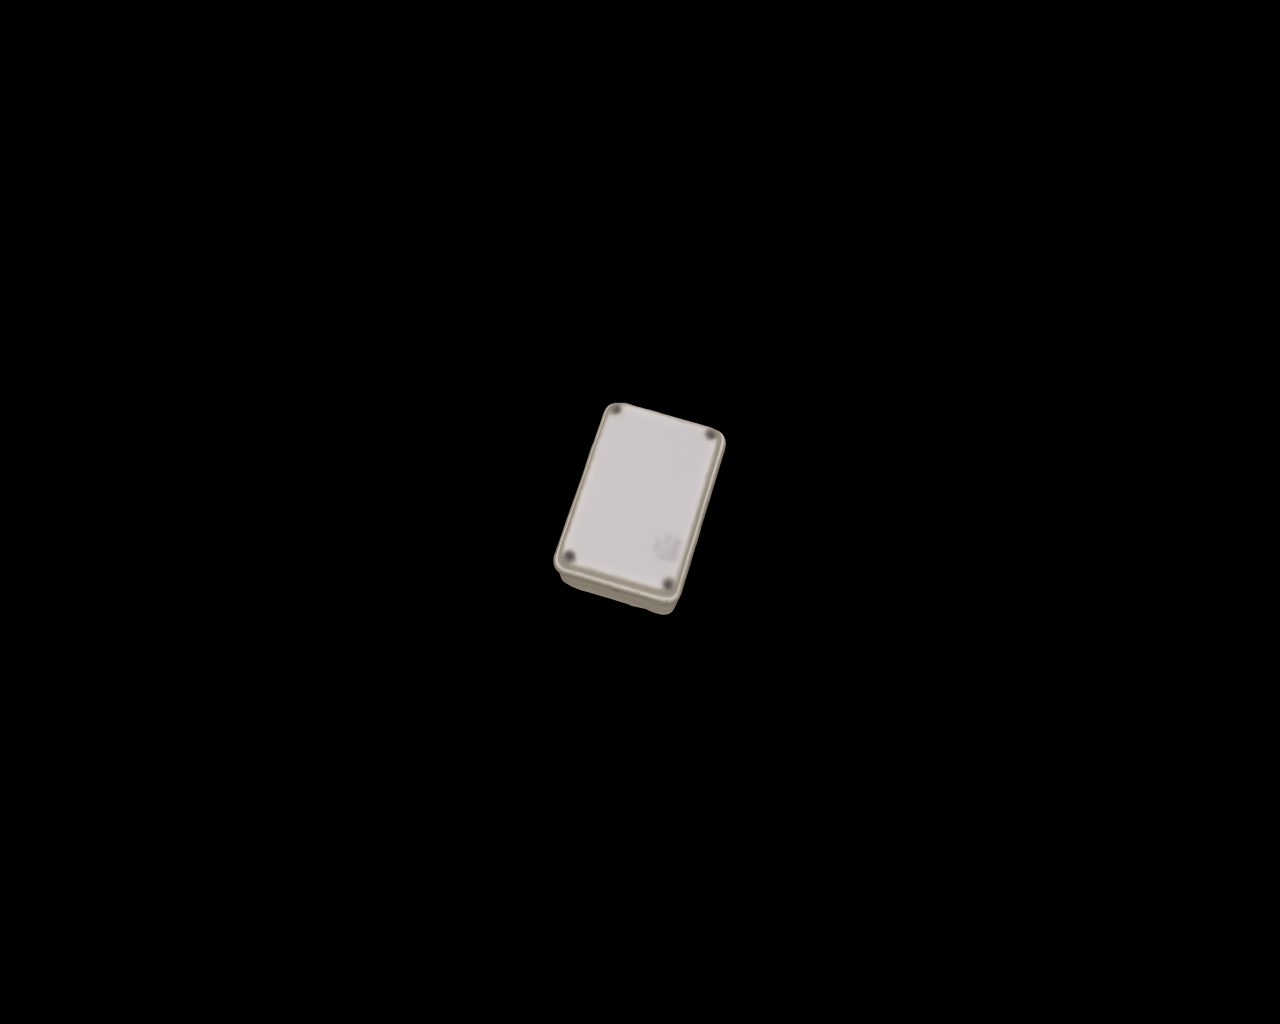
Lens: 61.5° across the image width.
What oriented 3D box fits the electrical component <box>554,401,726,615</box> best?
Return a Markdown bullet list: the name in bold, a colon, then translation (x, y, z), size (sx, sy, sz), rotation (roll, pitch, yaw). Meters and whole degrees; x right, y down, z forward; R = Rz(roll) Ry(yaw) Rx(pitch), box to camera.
- **electrical component**: translation (0.001, -0.003, 0.650), size (0.078, 0.113, 0.057), rotation (17, -15, 5)
